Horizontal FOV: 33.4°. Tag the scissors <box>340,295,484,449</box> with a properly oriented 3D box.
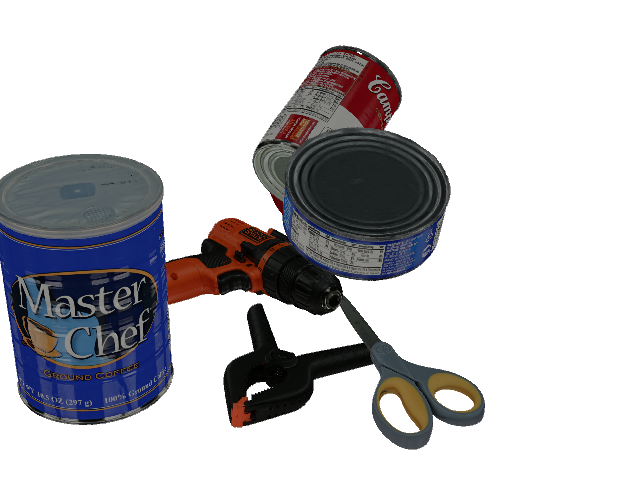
[{"bbox_3d":[0.071,0.097,0.869,0.096,0.016,0.202,-3,31,-6],"label":"scissors"}]

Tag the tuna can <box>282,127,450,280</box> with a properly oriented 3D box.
[{"bbox_3d":[0.023,-0.020,0.558,0.086,0.034,0.086,3,44,-3],"label":"tuna can"}]

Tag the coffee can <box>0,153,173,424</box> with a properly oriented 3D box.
[{"bbox_3d":[-0.147,0.029,0.675,0.103,0.140,0.103,1,29,-1],"label":"coffee can"}]

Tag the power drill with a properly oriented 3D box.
[{"bbox_3d":[-0.096,0.045,0.943,0.187,0.057,0.185,-19,27,-31],"label":"power drill"}]

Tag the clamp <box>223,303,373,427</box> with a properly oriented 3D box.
[{"bbox_3d":[-0.031,0.136,1.130,0.165,0.036,0.209,12,26,13],"label":"clamp"}]

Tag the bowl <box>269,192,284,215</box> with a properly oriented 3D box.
[{"bbox_3d":[0.011,-0.048,1.205,0.162,0.055,0.162,4,27,-2],"label":"bowl"}]

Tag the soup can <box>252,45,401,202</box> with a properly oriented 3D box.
[{"bbox_3d":[0.005,-0.078,0.745,0.068,0.102,0.068,23,-32,15],"label":"soup can"}]
